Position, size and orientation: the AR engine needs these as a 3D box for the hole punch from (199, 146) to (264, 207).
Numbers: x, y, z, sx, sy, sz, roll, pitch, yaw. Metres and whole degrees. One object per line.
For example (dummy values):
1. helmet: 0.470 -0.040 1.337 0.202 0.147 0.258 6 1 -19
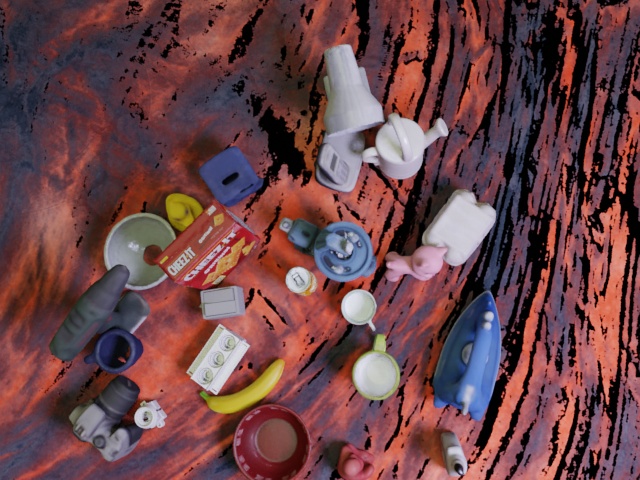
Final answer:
1. hole punch: -0.192 -0.138 1.249 0.108 0.091 0.101 -34 79 1

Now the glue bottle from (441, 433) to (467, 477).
1. glue bottle: 0.253 0.412 1.072 0.037 0.173 0.078 -12 80 5

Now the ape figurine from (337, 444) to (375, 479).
1. ape figurine: 0.066 0.444 1.130 0.076 0.092 0.078 -30 79 2

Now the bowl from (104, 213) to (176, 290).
1. bowl: -0.379 0.028 1.254 0.167 0.075 0.167 -1 81 7

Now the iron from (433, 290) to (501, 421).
1. iron: 0.302 0.217 1.112 0.118 0.141 0.258 15 84 9

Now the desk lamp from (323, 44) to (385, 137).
1. desk lamp: 0.057 -0.294 1.181 0.118 0.213 0.203 -14 80 5

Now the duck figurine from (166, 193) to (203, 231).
1. duck figurine: -0.304 -0.062 1.253 0.077 0.086 0.104 -42 79 -1

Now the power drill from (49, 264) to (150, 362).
1. power drill: -0.436 0.148 1.174 0.075 0.208 0.230 40 88 11

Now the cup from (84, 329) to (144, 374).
1. cup: -0.429 0.239 1.217 0.117 0.095 0.091 -19 80 4

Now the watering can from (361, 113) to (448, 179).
1. watering can: 0.170 -0.201 1.164 0.173 0.194 0.101 -40 79 0

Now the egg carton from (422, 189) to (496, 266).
1. egg carton: 0.289 -0.025 1.187 0.107 0.069 0.150 35 87 11

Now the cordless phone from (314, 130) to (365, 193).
1. cordless phone: 0.035 -0.186 1.182 0.094 0.185 0.148 10 83 9

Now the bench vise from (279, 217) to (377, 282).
1. bench vise: 0.009 0.016 1.137 0.207 0.220 0.121 7 82 8

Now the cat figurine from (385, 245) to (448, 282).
1. cat figurine: 0.194 0.046 1.162 0.127 0.118 0.067 -4 81 6

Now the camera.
1. camera: -0.433 0.365 1.196 0.143 0.101 0.137 38 87 11
